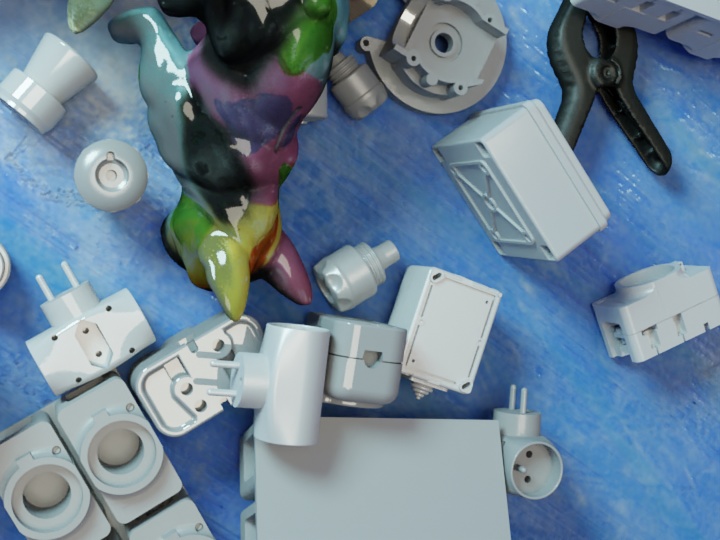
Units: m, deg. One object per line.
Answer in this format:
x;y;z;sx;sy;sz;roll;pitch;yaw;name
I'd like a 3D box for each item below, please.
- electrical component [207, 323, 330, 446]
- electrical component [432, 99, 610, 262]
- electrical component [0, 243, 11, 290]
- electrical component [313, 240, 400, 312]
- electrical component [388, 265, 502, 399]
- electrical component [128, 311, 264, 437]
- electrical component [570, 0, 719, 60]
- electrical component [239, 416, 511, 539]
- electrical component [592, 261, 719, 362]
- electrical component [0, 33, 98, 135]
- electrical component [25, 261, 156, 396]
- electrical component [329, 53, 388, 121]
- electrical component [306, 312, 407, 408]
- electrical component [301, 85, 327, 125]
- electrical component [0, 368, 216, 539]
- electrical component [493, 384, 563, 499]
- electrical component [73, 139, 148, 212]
-0.063;0.074;0.718;0.079;0.044;0.077;6;91;-20;electrical component
0.118;-0.066;0.803;0.056;0.109;0.108;-37;102;-11;electrical component
-0.253;-0.002;0.708;0.043;0.062;0.043;-1;92;-18;electrical component
0.000;0.000;0.801;0.062;0.043;0.043;-31;101;-16;electrical component
0.055;0.050;0.811;0.062;0.061;0.096;20;86;-18;electrical component
-0.112;0.070;0.758;0.095;0.059;0.053;-31;101;-15;electrical component
0.256;-0.239;0.849;0.186;0.060;0.105;11;78;-26;electrical component
0.009;0.166;0.782;0.186;0.060;0.105;4;68;-18;electrical component
0.243;0.030;0.877;0.089;0.050;0.055;-22;99;-16;electrical component
-0.212;-0.125;0.727;0.045;0.045;0.055;41;80;-15;electrical component
-0.193;0.033;0.739;0.077;0.043;0.079;-30;101;-15;electrical component
-0.009;-0.143;0.798;0.035;0.035;0.061;-40;100;-13;electrical component
-0.007;0.065;0.773;0.054;0.095;0.059;9;89;-18;electrical component
-0.044;-0.142;0.783;0.040;0.040;0.078;-1;92;-18;electrical component
-0.168;0.177;0.743;0.105;0.060;0.186;-30;101;-15;electrical component
0.120;0.128;0.826;0.043;0.077;0.079;3;91;-18;electrical component
-0.172;-0.063;0.733;0.048;0.062;0.048;-1;92;-18;electrical component
